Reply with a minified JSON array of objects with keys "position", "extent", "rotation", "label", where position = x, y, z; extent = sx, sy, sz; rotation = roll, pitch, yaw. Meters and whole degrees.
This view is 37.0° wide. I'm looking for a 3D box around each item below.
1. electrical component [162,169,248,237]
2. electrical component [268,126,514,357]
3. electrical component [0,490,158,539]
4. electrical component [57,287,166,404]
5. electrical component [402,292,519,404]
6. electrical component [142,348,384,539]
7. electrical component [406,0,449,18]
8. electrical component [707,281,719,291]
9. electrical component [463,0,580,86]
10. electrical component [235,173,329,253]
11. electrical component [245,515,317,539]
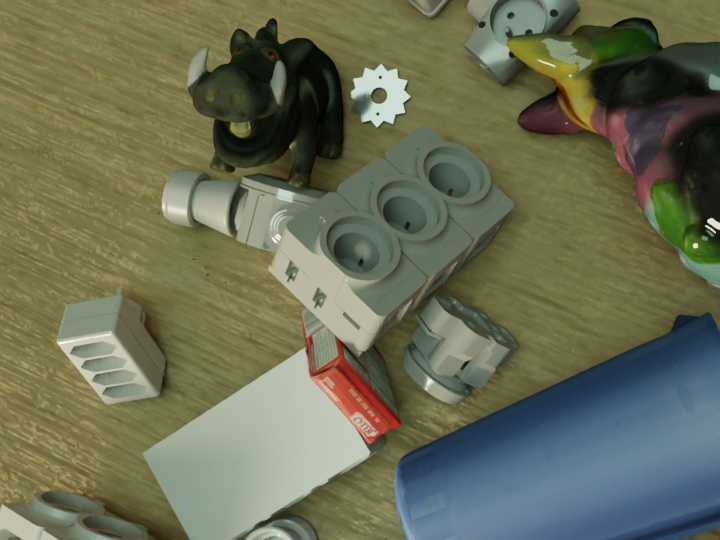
[{"position":[-0.119,-0.053,0.831],"extent":[0.055,0.045,0.045],"rotation":[12,90,14],"label":"electrical component"},{"position":[0.025,-0.026,0.743],"extent":[0.089,0.061,0.150],"rotation":[43,55,12],"label":"electrical component"},{"position":[-0.190,0.218,0.787],"extent":[0.150,0.089,0.061],"rotation":[17,90,36],"label":"electrical component"},{"position":[-0.188,0.048,0.832],"extent":[0.047,0.083,0.075],"rotation":[-10,47,13],"label":"electrical component"},{"position":[0.067,0.058,0.768],"extent":[0.057,0.078,0.058],"rotation":[-54,36,16],"label":"electrical component"},{"position":[-0.069,0.133,0.800],"extent":[0.150,0.062,0.089],"rotation":[-33,80,10],"label":"electrical component"},{"position":[0.046,-0.265,0.797],"extent":[0.109,0.056,0.108],"rotation":[43,97,12],"label":"electrical component"},{"position":[0.285,-0.004,0.724],"extent":[0.089,0.056,0.050],"rotation":[11,89,14],"label":"electrical component"},{"position":[0.105,-0.189,0.784],"extent":[0.077,0.044,0.079],"rotation":[-44,75,8],"label":"electrical component"},{"position":[-0.053,-0.039,0.797],"extent":[0.080,0.080,0.051],"rotation":[17,96,14],"label":"electrical component"},{"position":[-0.058,0.208,0.796],"extent":[0.045,0.055,0.045],"rotation":[-1,87,14],"label":"electrical component"}]
